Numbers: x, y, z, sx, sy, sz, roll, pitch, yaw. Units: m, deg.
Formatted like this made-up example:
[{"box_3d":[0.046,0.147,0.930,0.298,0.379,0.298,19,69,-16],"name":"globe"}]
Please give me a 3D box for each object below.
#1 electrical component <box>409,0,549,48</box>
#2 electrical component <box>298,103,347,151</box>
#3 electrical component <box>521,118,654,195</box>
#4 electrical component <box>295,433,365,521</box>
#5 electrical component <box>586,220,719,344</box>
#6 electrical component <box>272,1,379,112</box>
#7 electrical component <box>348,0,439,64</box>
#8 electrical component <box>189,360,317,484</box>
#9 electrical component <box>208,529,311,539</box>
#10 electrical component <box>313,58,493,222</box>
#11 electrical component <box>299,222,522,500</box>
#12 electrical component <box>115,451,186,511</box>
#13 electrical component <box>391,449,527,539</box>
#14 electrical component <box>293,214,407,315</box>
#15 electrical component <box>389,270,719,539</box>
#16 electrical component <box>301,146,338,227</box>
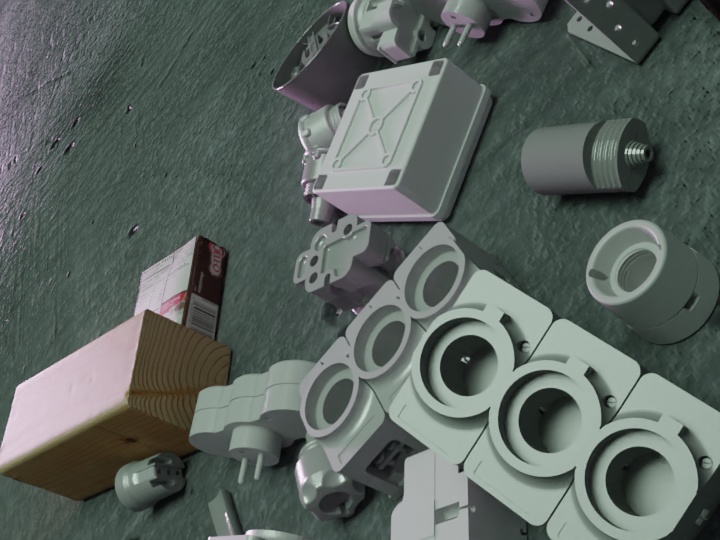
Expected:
[{"box_3d":[0.086,-0.202,0.820,0.138,0.052,0.073,14,76,56],"name":"electrical component"},{"box_3d":[-0.017,-0.119,0.899,0.062,0.048,0.048,-28,44,27],"name":"electrical component"},{"box_3d":[0.142,-0.068,0.651,0.081,0.043,0.043,3,67,53],"name":"electrical component"},{"box_3d":[-0.022,0.130,0.710,0.043,0.043,0.062,-45,35,20],"name":"electrical component"},{"box_3d":[0.154,0.005,0.573,0.055,0.047,0.055,-32,42,34],"name":"electrical component"},{"box_3d":[-0.031,-0.188,0.950,0.099,0.064,0.099,-32,42,35],"name":"electrical component"},{"box_3d":[0.027,-0.210,0.899,0.057,0.058,0.078,-3,63,48],"name":"electrical component"},{"box_3d":[-0.073,0.118,0.777,0.138,0.052,0.073,-23,48,43],"name":"electrical component"},{"box_3d":[-0.049,0.193,0.654,0.050,0.089,0.055,-18,51,45],"name":"electrical component"},{"box_3d":[0.031,-0.094,0.804,0.109,0.056,0.108,3,67,53],"name":"electrical component"},{"box_3d":[0.034,0.055,0.679,0.150,0.062,0.089,-50,34,14],"name":"electrical component"},{"box_3d":[-0.170,0.171,0.875,0.046,0.040,0.040,-28,44,31],"name":"electrical component"},{"box_3d":[0.054,0.145,0.592,0.056,0.050,0.089,-29,43,36],"name":"electrical component"},{"box_3d":[0.000,0.000,0.770,0.078,0.057,0.058,-25,46,40],"name":"electrical component"},{"box_3d":[0.099,0.076,0.525,0.150,0.062,0.089,33,93,32],"name":"electrical component"},{"box_3d":[-0.027,-0.066,0.869,0.048,0.048,0.062,-10,64,49],"name":"electrical component"}]
